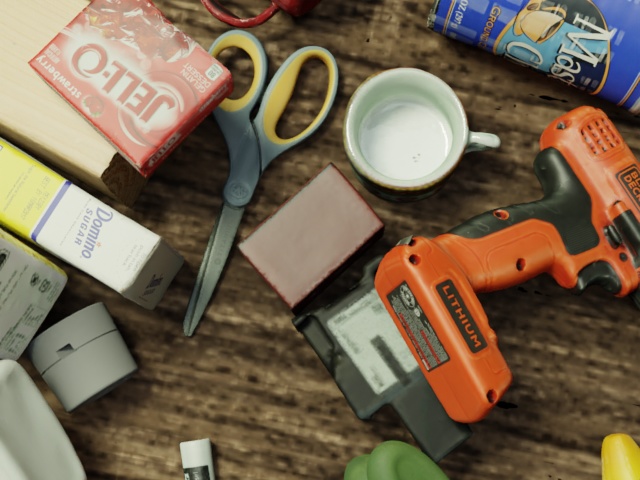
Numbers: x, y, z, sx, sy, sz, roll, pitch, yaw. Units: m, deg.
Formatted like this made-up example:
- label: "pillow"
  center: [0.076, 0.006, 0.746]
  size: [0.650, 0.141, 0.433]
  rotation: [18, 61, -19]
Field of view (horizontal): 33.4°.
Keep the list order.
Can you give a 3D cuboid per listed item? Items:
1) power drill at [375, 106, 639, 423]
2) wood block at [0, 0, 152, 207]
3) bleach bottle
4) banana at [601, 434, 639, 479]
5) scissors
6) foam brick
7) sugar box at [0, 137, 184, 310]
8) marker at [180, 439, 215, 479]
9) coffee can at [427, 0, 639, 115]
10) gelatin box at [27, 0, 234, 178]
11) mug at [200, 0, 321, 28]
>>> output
- label: "power drill"
  center: [0.141, 0.030, 0.619]
  size: [0.187, 0.057, 0.184]
  rotation: [-26, 78, -24]
- label: "wood block"
  center: [-0.190, -0.113, 0.659]
  size: [0.206, 0.090, 0.091]
  rotation: [28, 82, 6]
- label: "bleach bottle"
  center: [-0.265, 0.156, 0.608]
  size: [0.251, 0.068, 0.102]
  rotation: [-21, 110, 14]
- label: "banana"
  center: [0.229, 0.201, 0.625]
  size: [0.198, 0.037, 0.069]
  rotation: [41, 66, 6]
- label: "scissors"
  center: [-0.064, -0.048, 0.677]
  size: [0.096, 0.016, 0.201]
  rotation: [35, 84, -3]
- label: "foam brick"
  center: [-0.004, 0.001, 0.654]
  size: [0.078, 0.053, 0.051]
  rotation: [-42, 82, -4]
- label: "sugar box"
  center: [-0.171, -0.022, 0.642]
  size: [0.176, 0.093, 0.048]
  rotation: [33, 83, 7]
- label: "marker"
  center: [-0.067, 0.182, 0.643]
  size: [0.020, 0.020, 0.121]
  rotation: [-9, 81, 0]
- label: "coffee can"
  center: [0.149, -0.150, 0.647]
  size: [0.140, 0.103, 0.103]
  rotation: [24, 82, 5]
- label: "gelatin box"
  center: [-0.103, -0.091, 0.591]
  size: [0.089, 0.030, 0.073]
  rotation: [43, 84, 8]
- label: "mug"
  center: [-0.029, -0.186, 0.669]
  size: [0.081, 0.093, 0.117]
  rotation: [39, 96, 2]
